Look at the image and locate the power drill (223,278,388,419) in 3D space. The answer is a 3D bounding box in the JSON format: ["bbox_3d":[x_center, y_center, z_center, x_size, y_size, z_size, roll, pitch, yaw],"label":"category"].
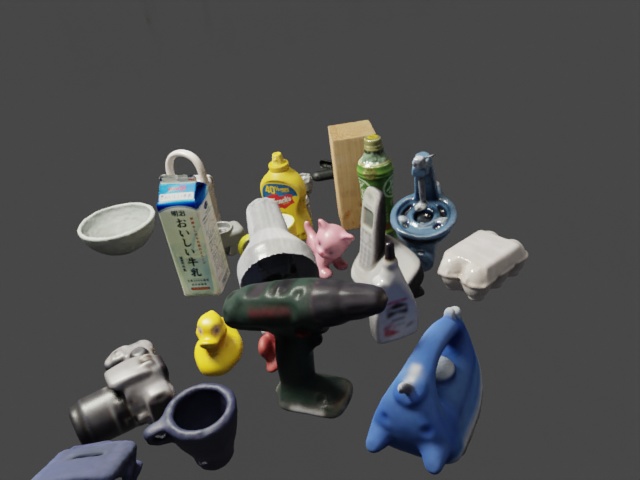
[{"bbox_3d":[-0.014,0.137,0.769,0.229,0.209,0.076,4,33,20],"label":"power drill"}]

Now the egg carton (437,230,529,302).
[{"bbox_3d":[0.283,0.041,0.998,0.151,0.069,0.107,-29,36,-31],"label":"egg carton"}]

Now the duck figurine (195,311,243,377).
[{"bbox_3d":[-0.166,0.151,0.904,0.077,0.086,0.104,-4,31,6],"label":"duck figurine"}]

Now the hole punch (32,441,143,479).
[{"bbox_3d":[-0.284,0.285,0.699,0.108,0.091,0.101,-8,30,0],"label":"hole punch"}]

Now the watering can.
[{"bbox_3d":[-0.284,-0.102,1.252,0.101,0.194,0.172,-7,30,3],"label":"watering can"}]

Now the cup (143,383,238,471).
[{"bbox_3d":[-0.155,0.250,0.725,0.118,0.095,0.091,-18,32,-16],"label":"cup"}]

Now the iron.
[{"bbox_3d":[0.152,0.165,0.748,0.118,0.142,0.259,10,35,28],"label":"iron"}]

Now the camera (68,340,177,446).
[{"bbox_3d":[-0.281,0.216,0.807,0.137,0.101,0.142,-23,33,-24],"label":"camera"}]

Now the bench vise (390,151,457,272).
[{"bbox_3d":[0.187,-0.078,1.073,0.121,0.220,0.207,-6,30,3],"label":"bench vise"}]

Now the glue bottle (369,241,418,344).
[{"bbox_3d":[0.110,0.077,0.875,0.078,0.173,0.037,-18,32,-17],"label":"glue bottle"}]

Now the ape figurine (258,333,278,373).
[{"bbox_3d":[-0.055,0.147,0.877,0.077,0.092,0.076,7,34,24],"label":"ape figurine"}]

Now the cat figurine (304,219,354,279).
[{"bbox_3d":[0.010,0.004,1.078,0.067,0.118,0.127,-26,35,-27],"label":"cat figurine"}]

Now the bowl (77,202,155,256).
[{"bbox_3d":[-0.436,-0.014,1.258,0.167,0.075,0.167,-6,30,4],"label":"bowl"}]

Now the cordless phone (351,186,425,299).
[{"bbox_3d":[0.111,0.011,0.975,0.094,0.185,0.147,-22,33,-22],"label":"cordless phone"}]

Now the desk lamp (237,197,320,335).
[{"bbox_3d":[-0.071,0.052,0.922,0.118,0.214,0.203,-13,31,-7],"label":"desk lamp"}]
